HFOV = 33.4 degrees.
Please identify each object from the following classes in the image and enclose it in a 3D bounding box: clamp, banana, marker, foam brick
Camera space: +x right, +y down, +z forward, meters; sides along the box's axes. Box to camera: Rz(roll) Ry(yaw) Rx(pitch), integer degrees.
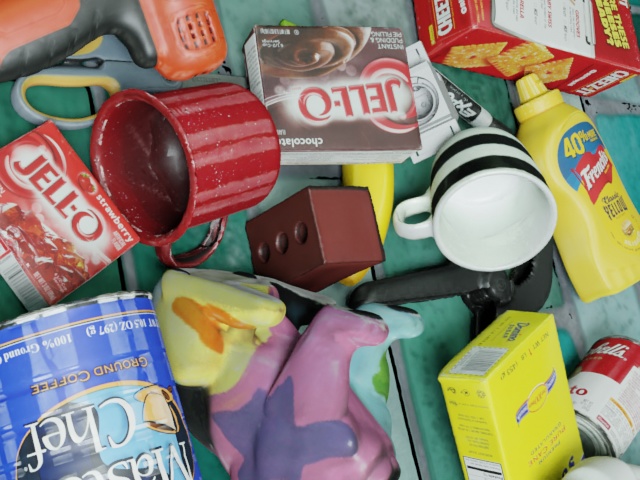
[{"bbox_3d":[0.127,0.048,0.801,0.209,0.036,0.164,-43,103,-36],"label":"clamp"},{"bbox_3d":[0.020,-0.065,0.764,0.069,0.037,0.198,-10,78,-21],"label":"banana"},{"bbox_3d":[0.111,-0.112,0.861,0.121,0.020,0.020,34,55,-23],"label":"marker"},{"bbox_3d":[-0.005,0.001,0.690,0.051,0.078,0.053,-3,74,-37],"label":"foam brick"}]

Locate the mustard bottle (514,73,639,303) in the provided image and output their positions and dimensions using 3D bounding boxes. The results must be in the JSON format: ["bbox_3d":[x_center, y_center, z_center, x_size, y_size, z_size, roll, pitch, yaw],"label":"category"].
[{"bbox_3d":[0.212,-0.050,0.891,0.096,0.058,0.191,-25,89,-43],"label":"mustard bottle"}]

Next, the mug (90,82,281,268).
[{"bbox_3d":[-0.078,-0.039,0.649,0.081,0.093,0.117,-21,117,-46],"label":"mug"}]

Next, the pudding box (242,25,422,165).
[{"bbox_3d":[0.008,-0.098,0.727,0.113,0.039,0.090,-4,76,-19],"label":"pudding box"}]

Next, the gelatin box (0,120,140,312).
[{"bbox_3d":[-0.158,-0.014,0.607,0.073,0.030,0.089,-41,100,-40],"label":"gelatin box"}]

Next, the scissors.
[{"bbox_3d":[-0.114,-0.121,0.692,0.201,0.016,0.096,-21,86,-41],"label":"scissors"}]

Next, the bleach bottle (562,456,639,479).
[{"bbox_3d":[0.221,0.210,0.741,0.250,0.068,0.102,27,56,-51],"label":"bleach bottle"}]

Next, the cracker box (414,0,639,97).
[{"bbox_3d":[0.172,-0.221,0.918,0.213,0.072,0.164,5,71,-38],"label":"cracker box"}]

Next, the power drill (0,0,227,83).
[{"bbox_3d":[-0.158,-0.161,0.600,0.187,0.057,0.184,-22,98,-22],"label":"power drill"}]

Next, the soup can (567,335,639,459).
[{"bbox_3d":[0.215,0.128,0.819,0.102,0.069,0.068,-38,98,-40],"label":"soup can"}]

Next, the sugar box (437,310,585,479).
[{"bbox_3d":[0.140,0.147,0.732,0.093,0.048,0.176,-34,113,-40],"label":"sugar box"}]

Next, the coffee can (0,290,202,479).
[{"bbox_3d":[-0.117,0.107,0.544,0.102,0.103,0.140,-10,79,-40],"label":"coffee can"}]
